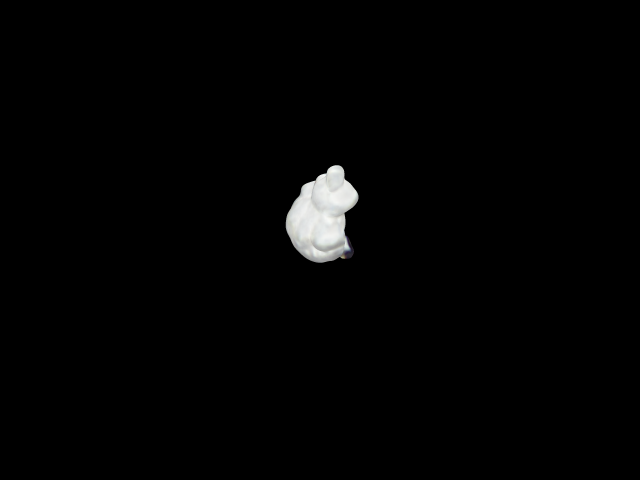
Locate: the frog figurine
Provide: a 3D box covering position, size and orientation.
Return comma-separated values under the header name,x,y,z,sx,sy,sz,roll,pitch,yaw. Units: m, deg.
name,x,y,z,sx,sy,sz,roll,pitch,yaw
frog figurine,0.003,-0.043,0.850,0.123,0.140,0.156,-5,-29,-3
